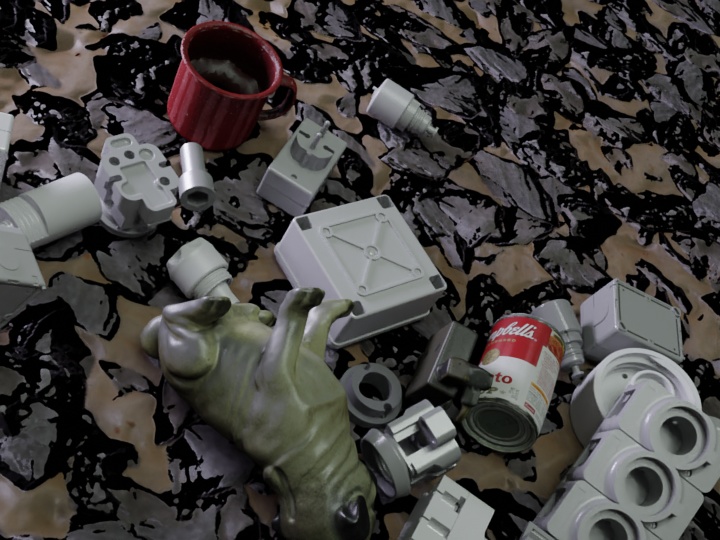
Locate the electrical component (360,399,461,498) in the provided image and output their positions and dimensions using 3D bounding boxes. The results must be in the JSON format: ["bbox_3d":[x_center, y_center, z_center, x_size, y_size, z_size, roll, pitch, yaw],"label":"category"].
[{"bbox_3d":[0.038,0.140,0.833,0.057,0.078,0.058,-26,70,-20],"label":"electrical component"}]

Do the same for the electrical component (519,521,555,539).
[{"bbox_3d":[0.122,0.236,0.809,0.042,0.063,0.081,38,49,2],"label":"electrical component"}]

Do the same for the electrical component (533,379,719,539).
[{"bbox_3d":[0.220,0.174,0.863,0.089,0.061,0.150,38,77,3],"label":"electrical component"}]

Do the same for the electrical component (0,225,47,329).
[{"bbox_3d":[-0.281,0.011,0.757,0.062,0.096,0.061,12,44,-57],"label":"electrical component"}]

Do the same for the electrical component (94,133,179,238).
[{"bbox_3d":[-0.186,-0.063,0.880,0.058,0.057,0.078,-23,69,-37],"label":"electrical component"}]

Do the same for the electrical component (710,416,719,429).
[{"bbox_3d":[0.314,0.162,0.979,0.040,0.040,0.046,42,54,7],"label":"electrical component"}]

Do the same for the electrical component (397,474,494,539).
[{"bbox_3d":[0.060,0.210,0.805,0.056,0.050,0.089,35,48,1],"label":"electrical component"}]

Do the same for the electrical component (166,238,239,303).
[{"bbox_3d":[-0.123,0.008,0.868,0.062,0.043,0.043,48,49,11],"label":"electrical component"}]

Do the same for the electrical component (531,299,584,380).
[{"bbox_3d":[0.185,0.063,0.986,0.040,0.040,0.078,-3,58,-29],"label":"electrical component"}]

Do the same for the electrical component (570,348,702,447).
[{"bbox_3d":[0.247,0.120,0.947,0.108,0.060,0.108,6,55,-8],"label":"electrical component"}]

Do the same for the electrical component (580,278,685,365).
[{"bbox_3d":[0.259,0.062,1.015,0.096,0.061,0.061,25,48,-19],"label":"electrical component"}]

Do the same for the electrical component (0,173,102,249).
[{"bbox_3d":[-0.248,-0.043,0.842,0.081,0.043,0.043,-29,73,-39],"label":"electrical component"}]

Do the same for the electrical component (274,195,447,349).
[{"bbox_3d":[0.000,0.000,0.928,0.109,0.056,0.108,-17,65,-36],"label":"electrical component"}]

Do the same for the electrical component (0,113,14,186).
[{"bbox_3d":[-0.299,-0.076,0.826,0.047,0.065,0.076,12,51,-20],"label":"electrical component"}]

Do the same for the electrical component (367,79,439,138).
[{"bbox_3d":[0.043,-0.158,1.079,0.078,0.040,0.040,33,48,-2],"label":"electrical component"}]

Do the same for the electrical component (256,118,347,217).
[{"bbox_3d":[-0.045,-0.104,0.969,0.047,0.075,0.083,32,48,-2],"label":"electrical component"}]
